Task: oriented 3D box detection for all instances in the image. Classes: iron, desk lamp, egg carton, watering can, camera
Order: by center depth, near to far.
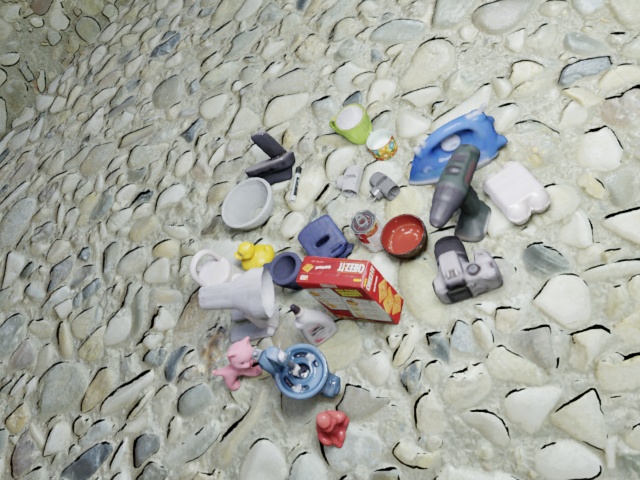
[{"bbox_3d":[0.307,0.050,1.250,0.143,0.101,0.136,-21,53,17],"label":"camera"},{"bbox_3d":[0.442,-0.108,1.291,0.107,0.070,0.150,-35,50,7],"label":"egg carton"},{"bbox_3d":[-0.180,0.160,1.388,0.202,0.214,0.118,-16,55,21],"label":"desk lamp"},{"bbox_3d":[0.313,-0.232,1.396,0.258,0.142,0.118,-28,51,13],"label":"iron"},{"bbox_3d":[-0.260,0.093,1.489,0.172,0.195,0.101,-9,58,25],"label":"watering can"}]

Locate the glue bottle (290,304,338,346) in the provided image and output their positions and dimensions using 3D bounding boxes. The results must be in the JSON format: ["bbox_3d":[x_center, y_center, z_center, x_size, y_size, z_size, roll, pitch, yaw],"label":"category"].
[{"bbox_3d":[-0.025,0.186,1.309,0.078,0.174,0.037,-41,50,2],"label":"glue bottle"}]

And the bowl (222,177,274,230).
[{"bbox_3d":[-0.194,-0.091,1.644,0.167,0.075,0.167,-14,55,22],"label":"bowl"}]

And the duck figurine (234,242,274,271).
[{"bbox_3d":[-0.183,0.034,1.552,0.104,0.086,0.077,-22,53,17],"label":"duck figurine"}]

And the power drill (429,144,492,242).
[{"bbox_3d":[0.311,-0.084,1.260,0.075,0.209,0.230,6,65,33],"label":"power drill"}]

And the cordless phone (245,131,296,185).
[{"bbox_3d":[-0.167,-0.245,1.652,0.147,0.186,0.094,-20,53,19],"label":"cordless phone"}]

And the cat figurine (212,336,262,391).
[{"bbox_3d":[-0.201,0.294,1.380,0.128,0.118,0.067,-36,50,6],"label":"cat figurine"}]

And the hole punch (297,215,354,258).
[{"bbox_3d":[0.013,0.005,1.454,0.108,0.091,0.101,-37,50,5],"label":"hole punch"}]

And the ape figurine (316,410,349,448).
[{"bbox_3d":[0.019,0.390,1.209,0.078,0.092,0.076,-38,50,4],"label":"ape figurine"}]

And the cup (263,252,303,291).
[{"bbox_3d":[-0.081,0.088,1.454,0.117,0.095,0.092,4,64,32],"label":"cup"}]

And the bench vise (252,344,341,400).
[{"bbox_3d":[-0.081,0.282,1.251,0.206,0.220,0.121,-7,58,27],"label":"bench vise"}]
